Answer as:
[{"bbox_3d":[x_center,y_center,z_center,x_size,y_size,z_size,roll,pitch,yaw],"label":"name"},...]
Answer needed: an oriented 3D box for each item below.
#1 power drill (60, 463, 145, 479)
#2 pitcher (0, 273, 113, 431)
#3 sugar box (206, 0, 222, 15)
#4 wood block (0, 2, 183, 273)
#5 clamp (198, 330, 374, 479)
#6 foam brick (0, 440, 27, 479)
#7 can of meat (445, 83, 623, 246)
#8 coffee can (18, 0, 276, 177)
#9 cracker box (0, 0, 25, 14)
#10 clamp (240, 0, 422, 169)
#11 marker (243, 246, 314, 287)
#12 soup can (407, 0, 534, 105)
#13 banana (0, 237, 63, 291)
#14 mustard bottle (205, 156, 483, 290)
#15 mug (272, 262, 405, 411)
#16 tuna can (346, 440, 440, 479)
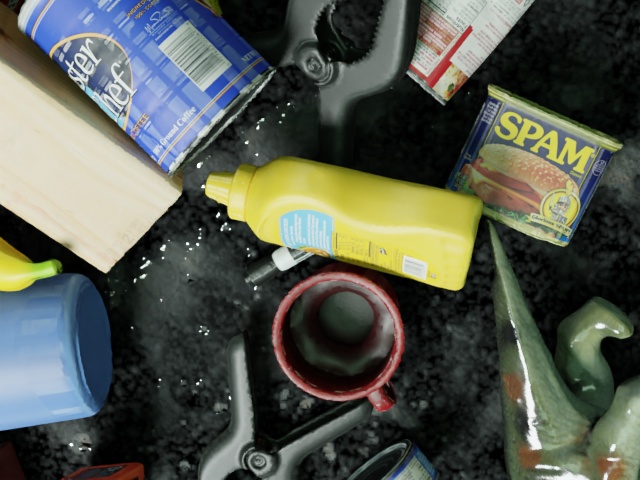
[{"bbox_3d":[-0.165,0.270,0.797,0.057,0.184,0.187,-6,89,7],"label":"power drill"},{"bbox_3d":[-0.288,0.079,0.804,0.243,0.145,0.149,-7,127,4],"label":"pitcher"},{"bbox_3d":[-0.128,-0.245,0.768,0.093,0.048,0.176,-5,100,8],"label":"sugar box"},{"bbox_3d":[-0.202,-0.082,0.739,0.206,0.091,0.090,37,110,-25],"label":"wood block"},{"bbox_3d":[-0.052,0.155,0.828,0.120,0.039,0.171,36,101,1],"label":"clamp"},{"bbox_3d":[-0.265,0.210,0.856,0.053,0.051,0.078,-20,96,9],"label":"foam brick"},{"bbox_3d":[0.149,-0.053,0.762,0.102,0.057,0.084,25,104,3],"label":"can of meat"},{"bbox_3d":[-0.114,-0.127,0.711,0.140,0.102,0.103,45,101,-4],"label":"coffee can"},{"bbox_3d":[-0.280,-0.270,0.744,0.213,0.072,0.164,39,123,0],"label":"cracker box"},{"bbox_3d":[-0.005,-0.130,0.733,0.164,0.036,0.210,40,136,2],"label":"clamp"},{"bbox_3d":[-0.005,0.001,0.807,0.121,0.020,0.020,-30,95,11],"label":"marker"},{"bbox_3d":[0.095,-0.155,0.745,0.068,0.068,0.102,40,101,-1],"label":"soup can"},{"bbox_3d":[-0.261,-0.030,0.759,0.070,0.037,0.198,-45,82,13],"label":"banana"},{"bbox_3d":[0.013,-0.018,0.744,0.192,0.096,0.058,13,71,8],"label":"mustard bottle"},{"bbox_3d":[0.023,0.072,0.783,0.093,0.081,0.117,-32,94,11],"label":"mug"},{"bbox_3d":[0.046,0.188,0.798,0.086,0.086,0.034,-38,91,11],"label":"tuna can"}]
